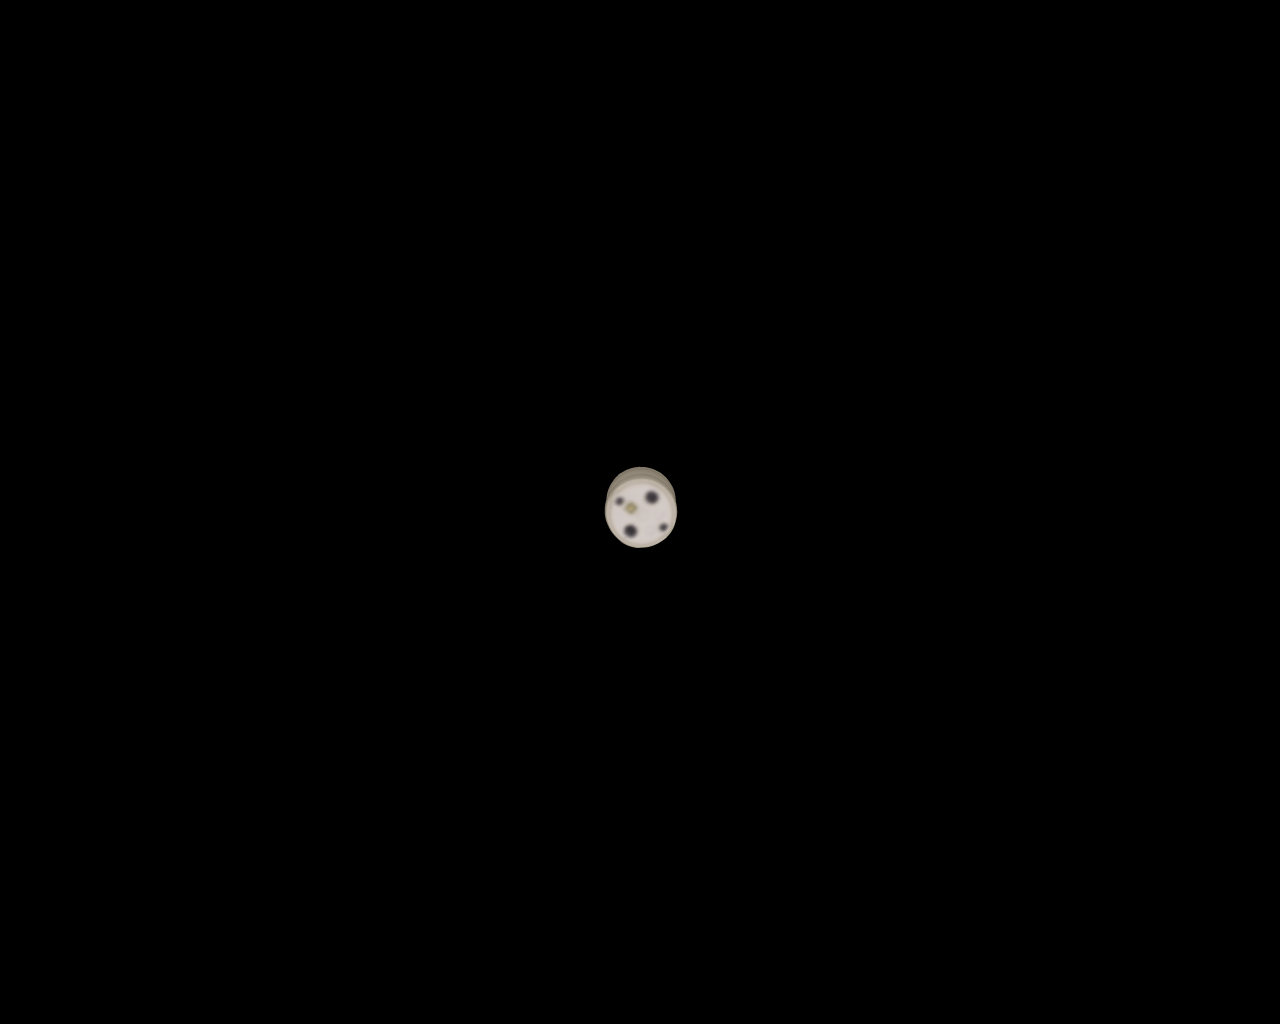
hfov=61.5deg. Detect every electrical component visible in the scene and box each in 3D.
[{"bbox_3d":[0.001,-0.003,0.650,0.045,0.044,0.055,0,9,0],"label":"electrical component"}]
